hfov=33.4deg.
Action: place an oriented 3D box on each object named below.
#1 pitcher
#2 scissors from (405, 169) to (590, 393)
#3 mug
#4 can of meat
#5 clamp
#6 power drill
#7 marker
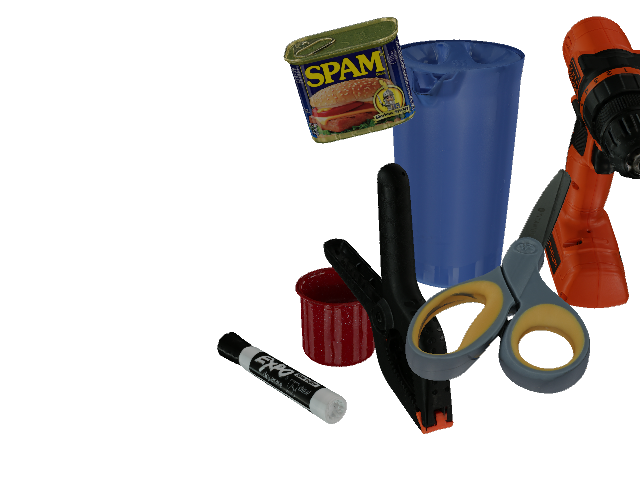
[{"bbox_3d":[0.141,-0.083,1.103,0.149,0.243,0.145,-8,24,-15],"label":"pitcher"},{"bbox_3d":[0.122,0.019,0.562,0.096,0.016,0.201,23,42,33],"label":"scissors"},{"bbox_3d":[0.032,0.084,1.175,0.117,0.081,0.093,-6,25,-10],"label":"mug"},{"bbox_3d":[0.028,-0.140,0.943,0.102,0.084,0.057,-12,28,10],"label":"can of meat"},{"bbox_3d":[0.064,0.051,0.873,0.036,0.210,0.165,-11,-26,-21],"label":"clamp"},{"bbox_3d":[0.204,-0.045,0.769,0.057,0.188,0.184,2,36,2],"label":"power drill"},{"bbox_3d":[-0.029,0.088,0.706,0.020,0.020,0.121,0,17,-42],"label":"marker"}]
